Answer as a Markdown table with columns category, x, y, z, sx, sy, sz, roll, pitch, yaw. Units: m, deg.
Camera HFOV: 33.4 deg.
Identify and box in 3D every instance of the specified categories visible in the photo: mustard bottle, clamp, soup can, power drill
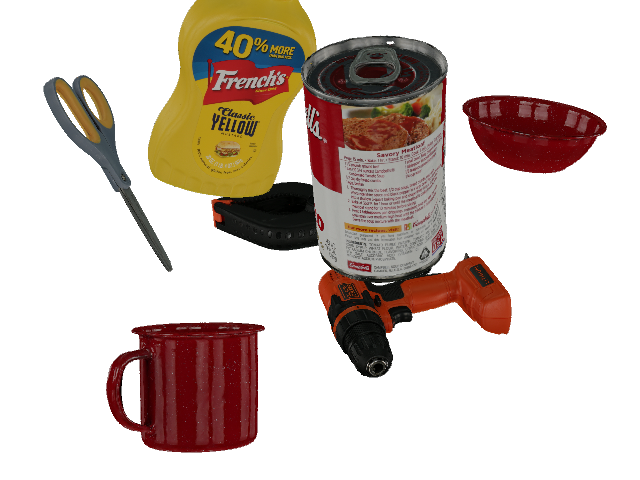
| category | x | y | z | sx | sy | sz | roll | pitch | yaw |
| --- | --- | --- | --- | --- | --- | --- | --- | --- | --- |
| mustard bottle | -0.055 | -0.123 | 0.753 | 0.096 | 0.192 | 0.058 | 9 | 34 | -20 |
| clamp | 0.008 | -0.027 | 0.969 | 0.210 | 0.036 | 0.164 | 5 | 31 | 13 |
| soup can | 0.029 | -0.039 | 0.520 | 0.068 | 0.102 | 0.068 | -4 | 35 | 2 |
| power drill | 0.102 | 0.076 | 1.130 | 0.187 | 0.057 | 0.184 | -6 | 28 | -11 |

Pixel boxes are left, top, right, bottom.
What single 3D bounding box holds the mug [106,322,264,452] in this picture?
| category | x | y | z | sx | sy | sz | roll | pitch | yaw |
| --- | --- | --- | --- | --- | --- | --- | --- | --- | --- |
| mug | -0.094 | 0.101 | 0.739 | 0.117 | 0.081 | 0.093 | 0 | 0 | -42 |

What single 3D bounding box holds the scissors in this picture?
| category | x | y | z | sx | sy | sz | roll | pitch | yaw |
| --- | --- | --- | --- | --- | --- | --- | --- | --- | --- |
| scissors | -0.186 | -0.071 | 0.988 | 0.016 | 0.201 | 0.096 | -24 | 27 | 19 |

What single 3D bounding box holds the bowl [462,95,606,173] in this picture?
| category | x | y | z | sx | sy | sz | roll | pitch | yaw |
| --- | --- | --- | --- | --- | --- | --- | --- | --- | --- |
| bowl | 0.237 | -0.117 | 1.206 | 0.162 | 0.055 | 0.162 | 5 | 23 | -2 |
